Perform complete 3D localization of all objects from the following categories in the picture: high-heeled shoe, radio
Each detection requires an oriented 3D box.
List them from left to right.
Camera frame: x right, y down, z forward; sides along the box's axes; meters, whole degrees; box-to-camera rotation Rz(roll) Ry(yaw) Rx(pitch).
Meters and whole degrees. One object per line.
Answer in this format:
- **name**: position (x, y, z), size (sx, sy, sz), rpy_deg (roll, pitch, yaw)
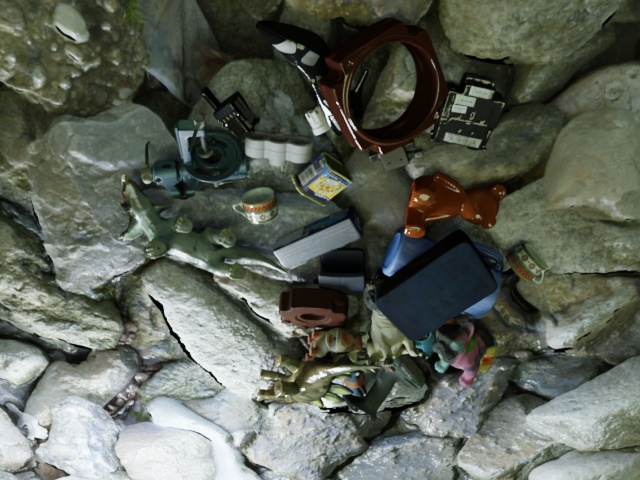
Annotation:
- **high-heeled shoe**: position (-0.023, -0.298, 1.005), size (0.249, 0.086, 0.145), rpy_deg (24, 127, -11)
- **radio**: position (0.237, 0.098, 1.103), size (0.229, 0.073, 0.131), rpy_deg (-37, 103, 19)

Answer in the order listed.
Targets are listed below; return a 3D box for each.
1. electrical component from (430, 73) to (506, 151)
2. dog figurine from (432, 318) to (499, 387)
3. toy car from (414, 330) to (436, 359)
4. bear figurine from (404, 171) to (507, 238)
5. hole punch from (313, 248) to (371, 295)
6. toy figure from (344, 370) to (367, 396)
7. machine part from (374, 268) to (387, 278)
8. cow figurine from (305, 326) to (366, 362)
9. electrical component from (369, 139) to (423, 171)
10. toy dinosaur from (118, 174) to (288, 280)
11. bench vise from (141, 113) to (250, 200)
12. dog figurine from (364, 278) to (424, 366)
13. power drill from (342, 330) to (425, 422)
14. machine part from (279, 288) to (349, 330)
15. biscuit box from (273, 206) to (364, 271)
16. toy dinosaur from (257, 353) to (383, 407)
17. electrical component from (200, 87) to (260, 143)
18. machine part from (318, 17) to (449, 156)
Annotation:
- **electrical component**: position (0.284, -0.245, 1.023), size (0.115, 0.058, 0.134), rpy_deg (12, 123, -4)
- **dog figurine**: position (0.337, 0.228, 1.247), size (0.191, 0.109, 0.218), rpy_deg (-36, 136, -23)
- **toy car**: position (0.256, 0.206, 1.299), size (0.103, 0.109, 0.161), rpy_deg (-27, 128, -6)
- **bear figurine**: position (0.280, -0.064, 1.102), size (0.196, 0.132, 0.120), rpy_deg (15, 125, 3)
- **hole punch**: position (0.052, 0.089, 1.249), size (0.142, 0.092, 0.115), rpy_deg (-2, 127, 3)
- **toy figure**: position (0.093, 0.393, 1.461), size (0.064, 0.058, 0.154), rpy_deg (-10, 117, 2)
- **machine part**: position (0.194, 0.113, 1.262), size (0.139, 0.084, 0.039), rpy_deg (18, 146, 7)
- **cow figurine**: position (0.038, 0.262, 1.327), size (0.127, 0.085, 0.195), rpy_deg (7, 158, -8)
- **electrical component**: position (0.149, -0.184, 1.087), size (0.102, 0.045, 0.078), rpy_deg (-19, 148, 21)
- **toy dinosaur**: position (-0.280, 0.006, 1.204), size (0.404, 0.192, 0.131), rpy_deg (28, 86, -29)
- **bench vise**: position (-0.252, -0.170, 1.063), size (0.224, 0.129, 0.240), rpy_deg (4, 157, -5)
- **dog figurine**: position (0.145, 0.185, 1.251), size (0.121, 0.190, 0.172), rpy_deg (-13, 173, -27)
- **power drill**: position (0.150, 0.351, 1.389), size (0.232, 0.086, 0.207), rpy_deg (39, 87, -26)
- **machine part**: position (-0.014, 0.166, 1.280), size (0.179, 0.056, 0.179), rpy_deg (3, 154, 1)
- **biscuit box**: position (-0.002, -0.004, 1.208), size (0.203, 0.059, 0.062), rpy_deg (-23, 117, 20)
- **toy dinosaur**: position (-0.024, 0.349, 1.341), size (0.198, 0.105, 0.471), rpy_deg (14, 155, -22)
- **electrical component**: position (-0.176, -0.257, 1.052), size (0.048, 0.075, 0.119), rpy_deg (-28, 113, 22)
- **machine part**: position (0.116, -0.270, 0.960), size (0.201, 0.087, 0.200), rpy_deg (-32, 122, -2)
